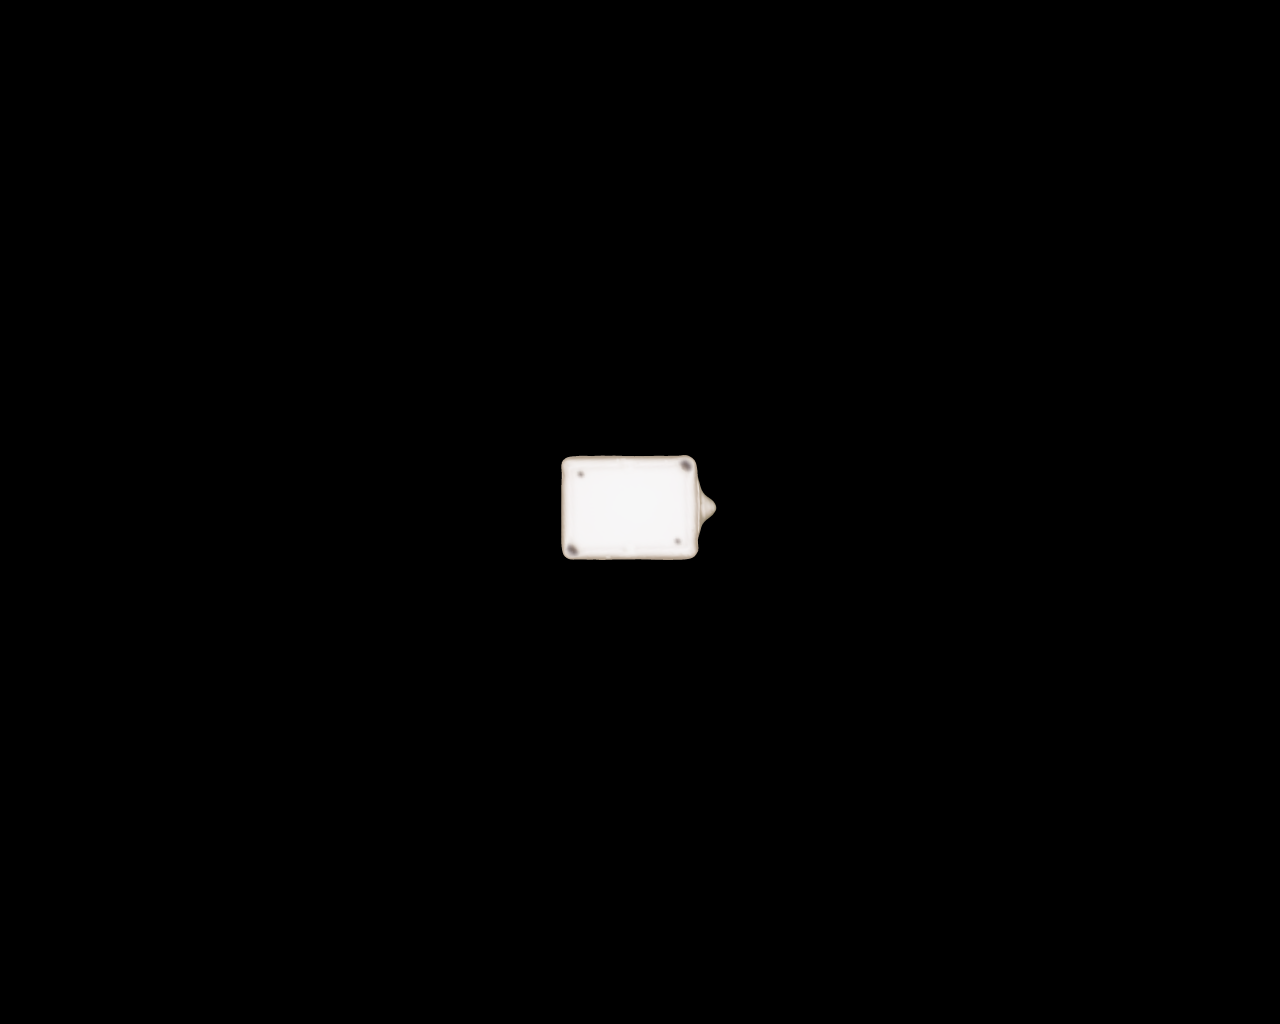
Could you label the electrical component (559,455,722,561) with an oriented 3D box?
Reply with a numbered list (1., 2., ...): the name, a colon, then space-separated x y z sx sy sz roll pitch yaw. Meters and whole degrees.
1. electrical component: 0.001 -0.003 0.650 0.096 0.061 0.061 0 0 0
